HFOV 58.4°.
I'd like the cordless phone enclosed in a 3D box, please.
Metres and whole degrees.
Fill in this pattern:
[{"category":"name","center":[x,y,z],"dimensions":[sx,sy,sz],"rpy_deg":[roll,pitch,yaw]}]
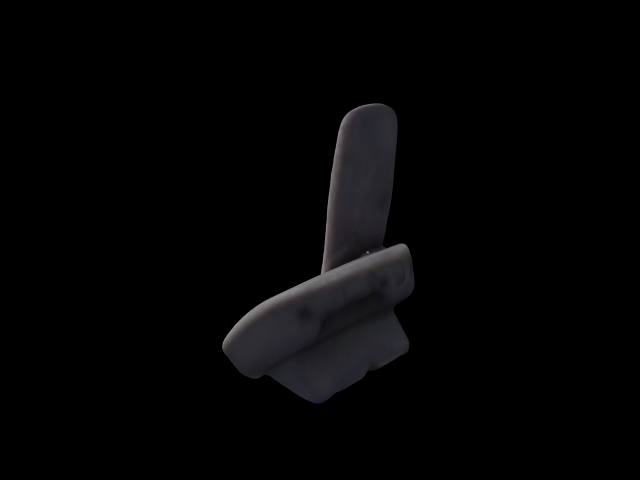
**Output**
[{"category":"cordless phone","center":[0.004,0.001,0.400],"dimensions":[0.093,0.185,0.148],"rpy_deg":[13,22,36]}]
